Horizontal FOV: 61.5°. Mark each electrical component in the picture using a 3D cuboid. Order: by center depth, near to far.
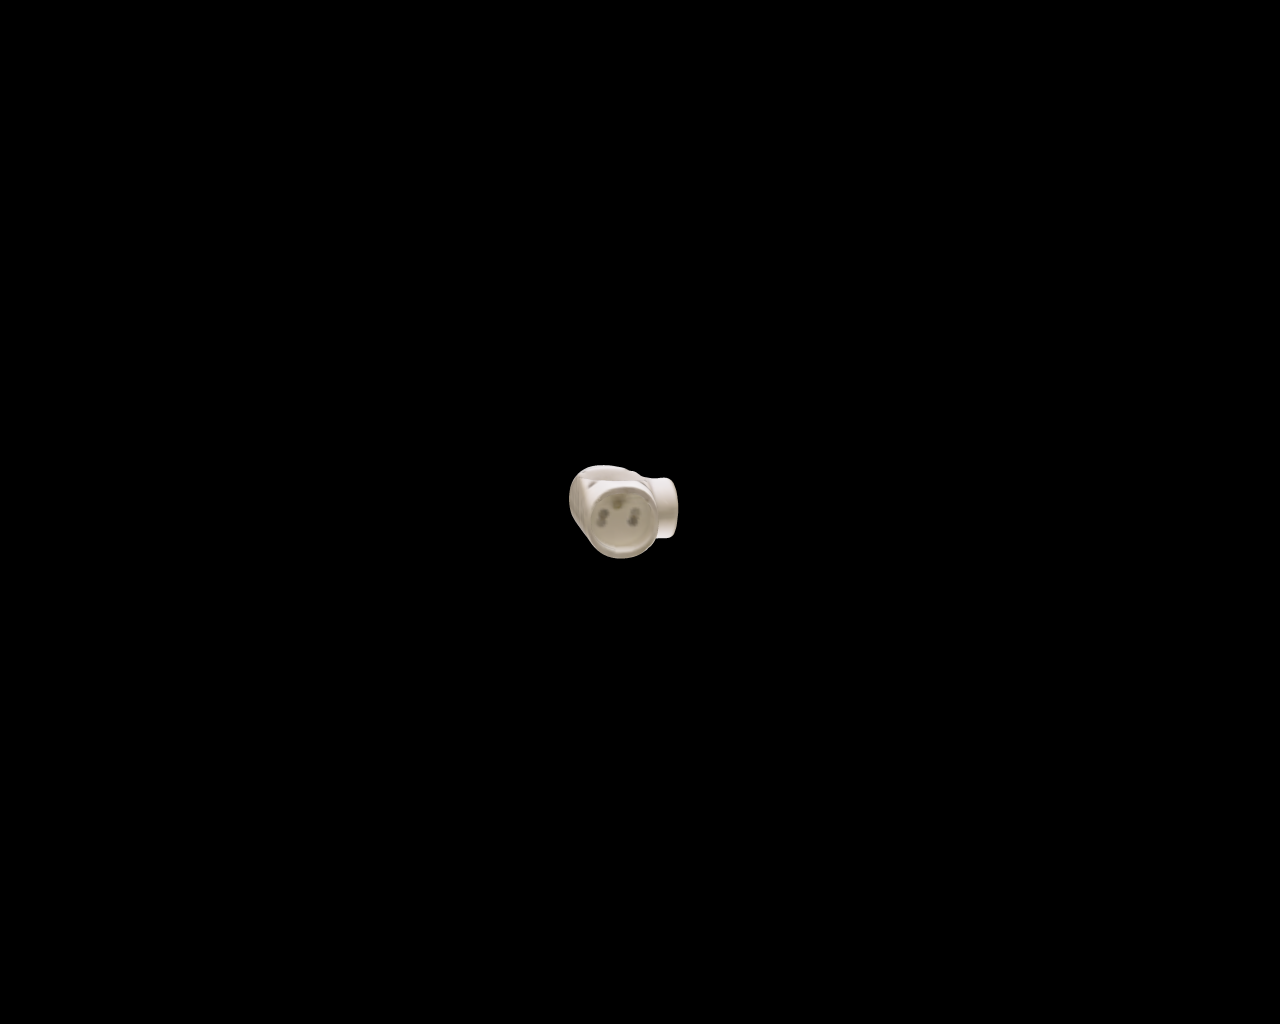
[{"bbox_3d":[0.001,-0.003,0.650,0.079,0.044,0.077,-2,12,-11],"label":"electrical component"}]
